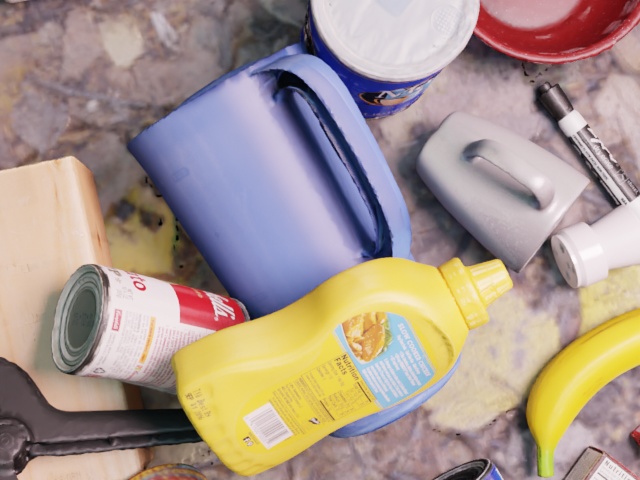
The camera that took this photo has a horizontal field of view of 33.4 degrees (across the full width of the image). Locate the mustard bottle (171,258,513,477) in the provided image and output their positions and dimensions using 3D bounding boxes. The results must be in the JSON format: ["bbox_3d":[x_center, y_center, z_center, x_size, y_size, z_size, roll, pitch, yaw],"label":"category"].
[{"bbox_3d":[0.019,0.061,0.605,0.191,0.058,0.096,-26,130,5],"label":"mustard bottle"}]

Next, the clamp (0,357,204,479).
[{"bbox_3d":[-0.172,0.119,0.625,0.210,0.036,0.164,34,57,10],"label":"clamp"}]

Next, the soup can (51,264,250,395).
[{"bbox_3d":[-0.102,0.057,0.645,0.102,0.069,0.068,17,85,-36],"label":"soup can"}]

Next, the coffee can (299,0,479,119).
[{"bbox_3d":[0.040,-0.142,0.707,0.102,0.140,0.103,0,87,-4],"label":"coffee can"}]

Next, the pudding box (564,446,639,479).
[{"bbox_3d":[0.197,0.217,0.749,0.090,0.039,0.113,38,84,-1],"label":"pudding box"}]

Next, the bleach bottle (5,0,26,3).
[{"bbox_3d":[-0.109,-0.240,0.743,0.250,0.068,0.102,-15,88,-7],"label":"bleach bottle"}]

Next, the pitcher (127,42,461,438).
[{"bbox_3d":[-0.005,0.001,0.692,0.145,0.149,0.243,-31,95,8],"label":"pitcher"}]

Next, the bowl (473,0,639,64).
[{"bbox_3d":[0.156,-0.199,0.760,0.162,0.055,0.162,0,87,-4],"label":"bowl"}]

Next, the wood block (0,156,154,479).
[{"bbox_3d":[-0.178,0.059,0.707,0.090,0.091,0.206,-12,87,-4],"label":"wood block"}]

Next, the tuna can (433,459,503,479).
[{"bbox_3d":[0.088,0.184,0.720,0.086,0.086,0.034,-31,88,-5],"label":"tuna can"}]

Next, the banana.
[{"bbox_3d":[0.219,0.087,0.761,0.197,0.037,0.069,-33,106,-4],"label":"banana"}]

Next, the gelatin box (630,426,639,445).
[{"bbox_3d":[0.281,0.140,0.762,0.089,0.030,0.073,-39,90,-5],"label":"gelatin box"}]

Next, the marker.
[{"bbox_3d":[0.198,-0.065,0.774,0.020,0.020,0.121,-37,89,-5],"label":"marker"}]
